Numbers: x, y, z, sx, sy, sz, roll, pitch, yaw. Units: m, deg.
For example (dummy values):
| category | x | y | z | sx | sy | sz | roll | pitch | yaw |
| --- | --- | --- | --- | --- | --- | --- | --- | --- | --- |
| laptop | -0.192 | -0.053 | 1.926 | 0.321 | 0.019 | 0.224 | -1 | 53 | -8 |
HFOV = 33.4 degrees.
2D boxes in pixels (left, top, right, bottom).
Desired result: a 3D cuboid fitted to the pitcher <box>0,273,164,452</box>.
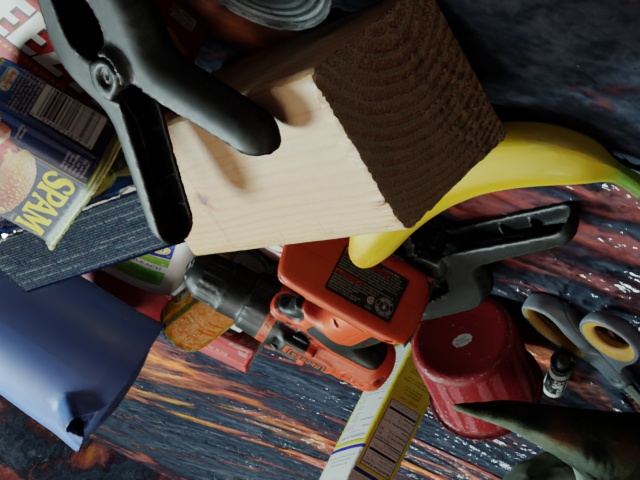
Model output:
| category | x | y | z | sx | sy | sz | roll | pitch | yaw |
| --- | --- | --- | --- | --- | --- | --- | --- | --- | --- |
| pitcher | -0.266 | 0.061 | 0.936 | 0.243 | 0.145 | 0.149 | 35 | 159 | -5 |

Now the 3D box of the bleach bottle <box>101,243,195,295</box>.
| category | x | y | z | sx | sy | sz | roll | pitch | yaw |
| --- | --- | --- | --- | --- | --- | --- | --- | --- | --- |
| bleach bottle | -0.140 | -0.031 | 0.871 | 0.102 | 0.068 | 0.251 | 27 | 156 | -1 |

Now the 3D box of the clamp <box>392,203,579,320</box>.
| category | x | y | z | sx | sy | sz | roll | pitch | yaw |
| --- | --- | --- | --- | --- | --- | --- | --- | --- | --- |
| clamp | 0.086 | 0.005 | 0.722 | 0.165 | 0.036 | 0.210 | 21 | 154 | 17 |

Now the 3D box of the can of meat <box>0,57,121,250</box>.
| category | x | y | z | sx | sy | sz | roll | pitch | yaw |
| --- | --- | --- | --- | --- | --- | --- | --- | --- | --- |
| can of meat | -0.171 | -0.051 | 0.628 | 0.084 | 0.057 | 0.102 | 31 | 143 | -16 |

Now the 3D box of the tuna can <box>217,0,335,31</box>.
| category | x | y | z | sx | sy | sz | roll | pitch | yaw |
| --- | --- | --- | --- | --- | --- | --- | --- | --- | --- |
| tuna can | -0.026 | -0.143 | 0.518 | 0.086 | 0.033 | 0.086 | 23 | 158 | 9 |

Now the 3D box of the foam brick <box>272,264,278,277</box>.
| category | x | y | z | sx | sy | sz | roll | pitch | yaw |
| --- | --- | --- | --- | --- | --- | --- | --- | --- | --- |
| foam brick | -0.008 | 0.058 | 0.932 | 0.051 | 0.053 | 0.078 | 10 | 154 | 37 |

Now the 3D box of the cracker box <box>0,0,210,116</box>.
| category | x | y | z | sx | sy | sz | roll | pitch | yaw |
| --- | --- | --- | --- | --- | --- | --- | --- | --- | --- |
| cracker box | -0.200 | -0.118 | 0.659 | 0.164 | 0.072 | 0.214 | 38 | 141 | -27 |

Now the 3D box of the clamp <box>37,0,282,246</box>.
| category | x | y | z | sx | sy | sz | roll | pitch | yaw |
| --- | --- | --- | --- | --- | --- | --- | --- | --- | --- |
| clamp | -0.087 | -0.087 | 0.536 | 0.120 | 0.039 | 0.171 | -26 | 97 | 44 |

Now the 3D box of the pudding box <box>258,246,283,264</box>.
| category | x | y | z | sx | sy | sz | roll | pitch | yaw |
| --- | --- | --- | --- | --- | --- | --- | --- | --- | --- |
| pudding box | -0.005 | 0.001 | 0.816 | 0.090 | 0.039 | 0.113 | 0 | 146 | 50 |

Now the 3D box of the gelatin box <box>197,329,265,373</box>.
| category | x | y | z | sx | sy | sz | roll | pitch | yaw |
| --- | --- | --- | --- | --- | --- | --- | --- | --- | --- |
| gelatin box | -0.092 | 0.094 | 1.084 | 0.073 | 0.030 | 0.089 | 25 | -163 | 4 |

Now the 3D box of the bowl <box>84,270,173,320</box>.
| category | x | y | z | sx | sy | sz | roll | pitch | yaw |
| --- | --- | --- | --- | --- | --- | --- | --- | --- | --- |
| bowl | -0.210 | 0.048 | 1.088 | 0.162 | 0.055 | 0.162 | 37 | 170 | 7 |

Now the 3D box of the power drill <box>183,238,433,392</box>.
| category | x | y | z | sx | sy | sz | roll | pitch | yaw |
| --- | --- | --- | --- | --- | --- | --- | --- | --- | --- |
| power drill | -0.009 | 0.043 | 0.791 | 0.184 | 0.057 | 0.188 | 27 | 160 | -4 |

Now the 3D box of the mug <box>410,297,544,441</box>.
| category | x | y | z | sx | sy | sz | roll | pitch | yaw |
| --- | --- | --- | --- | --- | --- | --- | --- | --- | --- |
| mug | 0.111 | 0.090 | 0.830 | 0.117 | 0.093 | 0.081 | 31 | 161 | 39 |

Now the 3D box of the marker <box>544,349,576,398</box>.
| category | x | y | z | sx | sy | sz | roll | pitch | yaw |
| --- | --- | --- | --- | --- | --- | --- | --- | --- | --- |
| marker | 0.186 | 0.105 | 0.834 | 0.020 | 0.020 | 0.121 | 21 | 168 | 14 |

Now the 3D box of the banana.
| category | x | y | z | sx | sy | sz | roll | pitch | yaw |
| --- | --- | --- | --- | --- | --- | --- | --- | --- | --- |
| banana | 0.081 | -0.027 | 0.606 | 0.198 | 0.037 | 0.069 | -14 | 112 | 40 |

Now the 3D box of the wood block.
| category | x | y | z | sx | sy | sz | roll | pitch | yaw |
| --- | --- | --- | --- | --- | --- | --- | --- | --- | --- |
| wood block | -0.013 | -0.057 | 0.590 | 0.207 | 0.090 | 0.091 | -7 | 120 | 55 |

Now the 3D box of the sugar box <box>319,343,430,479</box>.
| category | x | y | z | sx | sy | sz | roll | pitch | yaw |
| --- | --- | --- | --- | --- | --- | --- | --- | --- | --- |
| sugar box | 0.052 | 0.178 | 0.968 | 0.048 | 0.176 | 0.093 | 30 | 159 | -7 |

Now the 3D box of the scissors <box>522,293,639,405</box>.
| category | x | y | z | sx | sy | sz | roll | pitch | yaw |
| --- | --- | --- | --- | --- | --- | --- | --- | --- | --- |
| scissors | 0.232 | 0.098 | 0.791 | 0.201 | 0.016 | 0.096 | 37 | 161 | -23 |
